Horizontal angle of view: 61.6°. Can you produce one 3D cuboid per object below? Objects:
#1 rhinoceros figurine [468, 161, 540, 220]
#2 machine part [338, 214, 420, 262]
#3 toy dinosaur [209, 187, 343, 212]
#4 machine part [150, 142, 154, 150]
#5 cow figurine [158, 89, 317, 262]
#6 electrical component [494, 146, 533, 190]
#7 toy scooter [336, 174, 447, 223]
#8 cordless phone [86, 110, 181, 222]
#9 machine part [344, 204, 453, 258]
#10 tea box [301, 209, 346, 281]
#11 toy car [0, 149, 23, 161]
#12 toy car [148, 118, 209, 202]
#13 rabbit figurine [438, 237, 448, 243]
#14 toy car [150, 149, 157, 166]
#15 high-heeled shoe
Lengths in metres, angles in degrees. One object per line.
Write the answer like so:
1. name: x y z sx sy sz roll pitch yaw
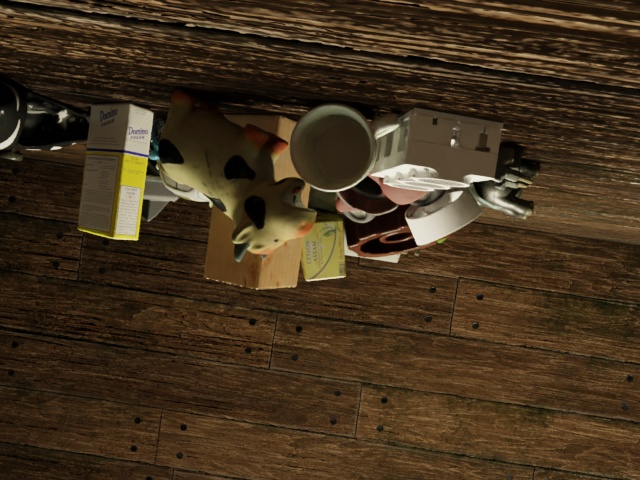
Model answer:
1. rhinoceros figurine: 0.249 -0.072 0.777 0.112 0.073 0.190 7 -179 8
2. machine part: 0.072 -0.007 1.032 0.243 0.079 0.079 8 -178 1
3. toy dinosaur: -0.042 -0.101 0.894 0.405 0.131 0.192 4 -166 0
4. machine part: -0.252 -0.148 0.876 0.039 0.084 0.139 -33 -174 -12
5. cow figurine: -0.090 -0.062 0.566 0.195 0.127 0.085 31 -167 17
6. electrical component: 0.210 -0.086 0.634 0.078 0.045 0.102 7 -178 15
7. toy scooter: 0.070 -0.088 0.712 0.184 0.075 0.135 -20 133 43
8. cordless phone: -0.314 -0.127 0.860 0.184 0.089 0.147 53 162 -29
9. machine part: 0.126 -0.021 0.867 0.179 0.056 0.179 -8 165 -2
10. tea box: -0.002 -0.003 0.906 0.068 0.098 0.170 -5 -168 -4
11. toy car: -0.499 -0.172 0.803 0.053 0.089 0.202 9 180 1
12. toy car: -0.172 -0.106 0.766 0.162 0.102 0.109 27 -168 25
13. rabbit figurine: 0.183 -0.065 1.022 0.159 0.121 0.170 14 179 2
14. toy car: -0.301 -0.156 0.975 0.201 0.073 0.056 7 -178 -36
15. high-heeled shoe: -0.369 -0.158 0.731 0.145 0.086 0.249 3 -172 -29
